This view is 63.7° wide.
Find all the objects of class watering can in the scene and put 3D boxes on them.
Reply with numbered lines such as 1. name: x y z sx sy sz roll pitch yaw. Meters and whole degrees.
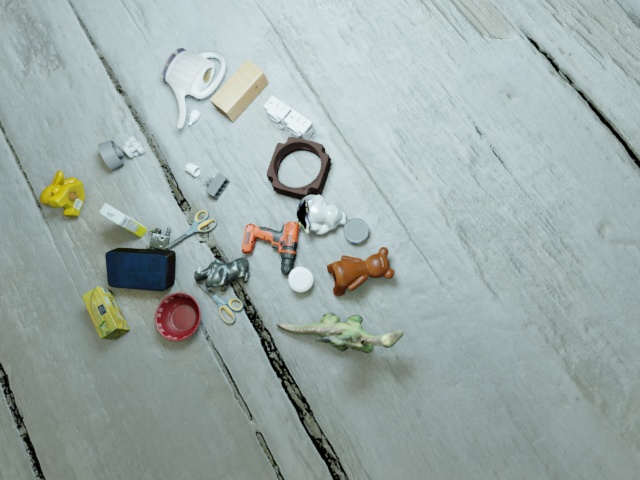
1. watering can: -0.506 -0.594 1.950 0.225 0.102 0.352 27 74 15

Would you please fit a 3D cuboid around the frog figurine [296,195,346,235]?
1. frog figurine: 0.005 -0.088 1.757 0.160 0.121 0.138 -8 83 -30

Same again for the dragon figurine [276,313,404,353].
1. dragon figurine: 0.046 0.285 1.568 0.410 0.241 0.123 2 82 7
